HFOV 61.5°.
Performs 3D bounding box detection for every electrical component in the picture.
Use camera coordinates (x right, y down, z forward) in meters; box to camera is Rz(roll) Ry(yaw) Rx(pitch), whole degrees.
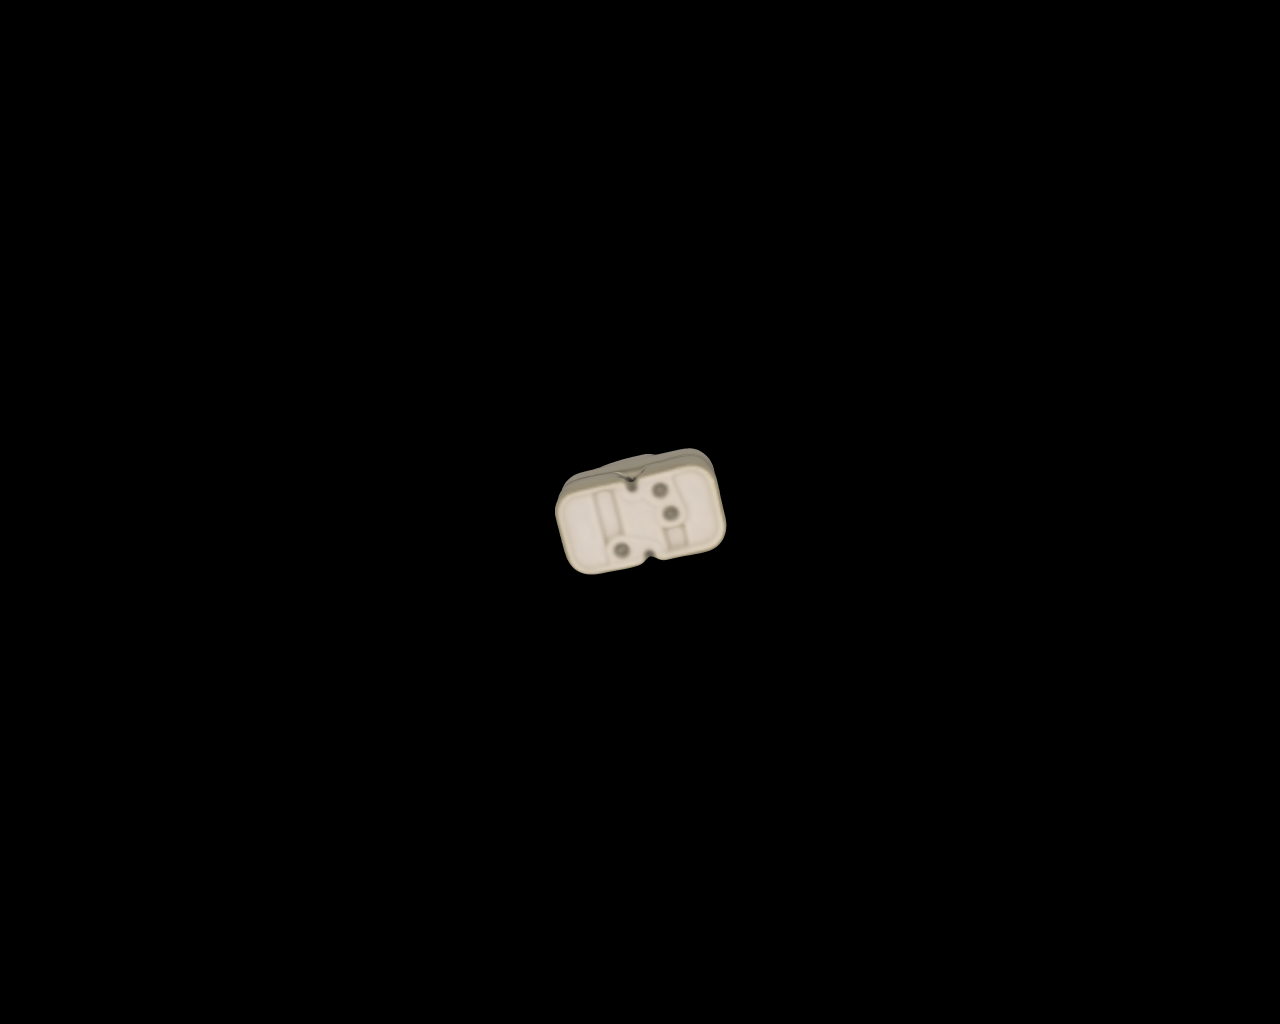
[{"bbox_3d":[0.001,-0.003,0.650,0.095,0.053,0.059,-13,16,4],"label":"electrical component"}]
